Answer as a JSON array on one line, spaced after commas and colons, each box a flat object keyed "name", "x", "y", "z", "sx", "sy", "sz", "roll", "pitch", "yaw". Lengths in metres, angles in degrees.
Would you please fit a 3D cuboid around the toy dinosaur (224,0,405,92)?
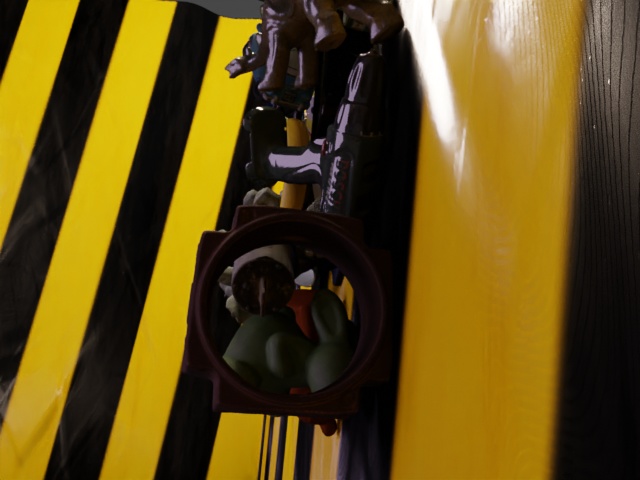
[{"name": "toy dinosaur", "x": 0.007, "y": -0.307, "z": 0.604, "sx": 0.472, "sy": 0.105, "sz": 0.198, "roll": -18, "pitch": 90, "yaw": 49}]

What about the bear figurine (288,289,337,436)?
[{"name": "bear figurine", "x": -0.028, "y": 0.174, "z": 0.778, "sx": 0.120, "sy": 0.132, "sz": 0.196, "roll": 56, "pitch": -146, "yaw": -54}]

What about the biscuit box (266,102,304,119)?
[{"name": "biscuit box", "x": -0.068, "y": -0.279, "z": 1.047, "sx": 0.063, "sy": 0.059, "sz": 0.202, "roll": 52, "pitch": 162, "yaw": 22}]

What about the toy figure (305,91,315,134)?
[{"name": "toy figure", "x": 0.008, "y": -0.199, "z": 0.944, "sx": 0.180, "sy": 0.082, "sz": 0.089, "roll": 102, "pitch": 174, "yaw": -57}]

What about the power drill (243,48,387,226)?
[{"name": "power drill", "x": -0.004, "y": -0.124, "z": 0.685, "sx": 0.086, "sy": 0.208, "sz": 0.231, "roll": -23, "pitch": -59, "yaw": -47}]

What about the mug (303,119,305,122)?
[{"name": "mug", "x": -0.013, "y": -0.188, "z": 1.091, "sx": 0.110, "sy": 0.081, "sz": 0.107, "roll": -113, "pitch": 19, "yaw": -48}]

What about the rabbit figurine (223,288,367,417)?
[{"name": "rabbit figurine", "x": -0.010, "y": 0.148, "z": 0.647, "sx": 0.159, "sy": 0.170, "sz": 0.121, "roll": -57, "pitch": -41, "yaw": -29}]

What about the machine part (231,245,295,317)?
[{"name": "machine part", "x": -0.073, "y": 0.025, "z": 0.702, "sx": 0.243, "sy": 0.079, "sz": 0.079, "roll": -102, "pitch": 19, "yaw": -69}]

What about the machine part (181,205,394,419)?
[{"name": "machine part", "x": -0.030, "y": 0.072, "z": 0.541, "sx": 0.087, "sy": 0.201, "sz": 0.201, "roll": 124, "pitch": 151, "yaw": -67}]

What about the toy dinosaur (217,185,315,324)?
[{"name": "toy dinosaur", "x": -0.078, "y": 0.017, "z": 0.962, "sx": 0.404, "sy": 0.192, "sz": 0.131, "roll": -45, "pitch": 26, "yaw": 31}]

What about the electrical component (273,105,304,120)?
[{"name": "electrical component", "x": -0.066, "y": -0.190, "z": 0.982, "sx": 0.134, "sy": 0.058, "sz": 0.114, "roll": -100, "pitch": 22, "yaw": -75}]

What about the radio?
[{"name": "radio", "x": 0.033, "y": -0.243, "z": 0.798, "sx": 0.131, "sy": 0.073, "sz": 0.229, "roll": 114, "pitch": 159, "yaw": -71}]

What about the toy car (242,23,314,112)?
[{"name": "toy car", "x": -0.050, "y": -0.277, "z": 0.815, "sx": 0.103, "sy": 0.109, "sz": 0.162, "roll": -52, "pitch": 38, "yaw": 43}]

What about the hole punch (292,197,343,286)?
[{"name": "hole punch", "x": -0.002, "y": -0.003, "z": 0.845, "sx": 0.142, "sy": 0.092, "sz": 0.116, "roll": 98, "pitch": 177, "yaw": -48}]

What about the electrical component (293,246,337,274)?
[{"name": "electrical component", "x": 0.008, "y": 0.010, "z": 0.724, "sx": 0.078, "sy": 0.102, "sz": 0.045, "roll": 49, "pitch": 141, "yaw": 43}]
